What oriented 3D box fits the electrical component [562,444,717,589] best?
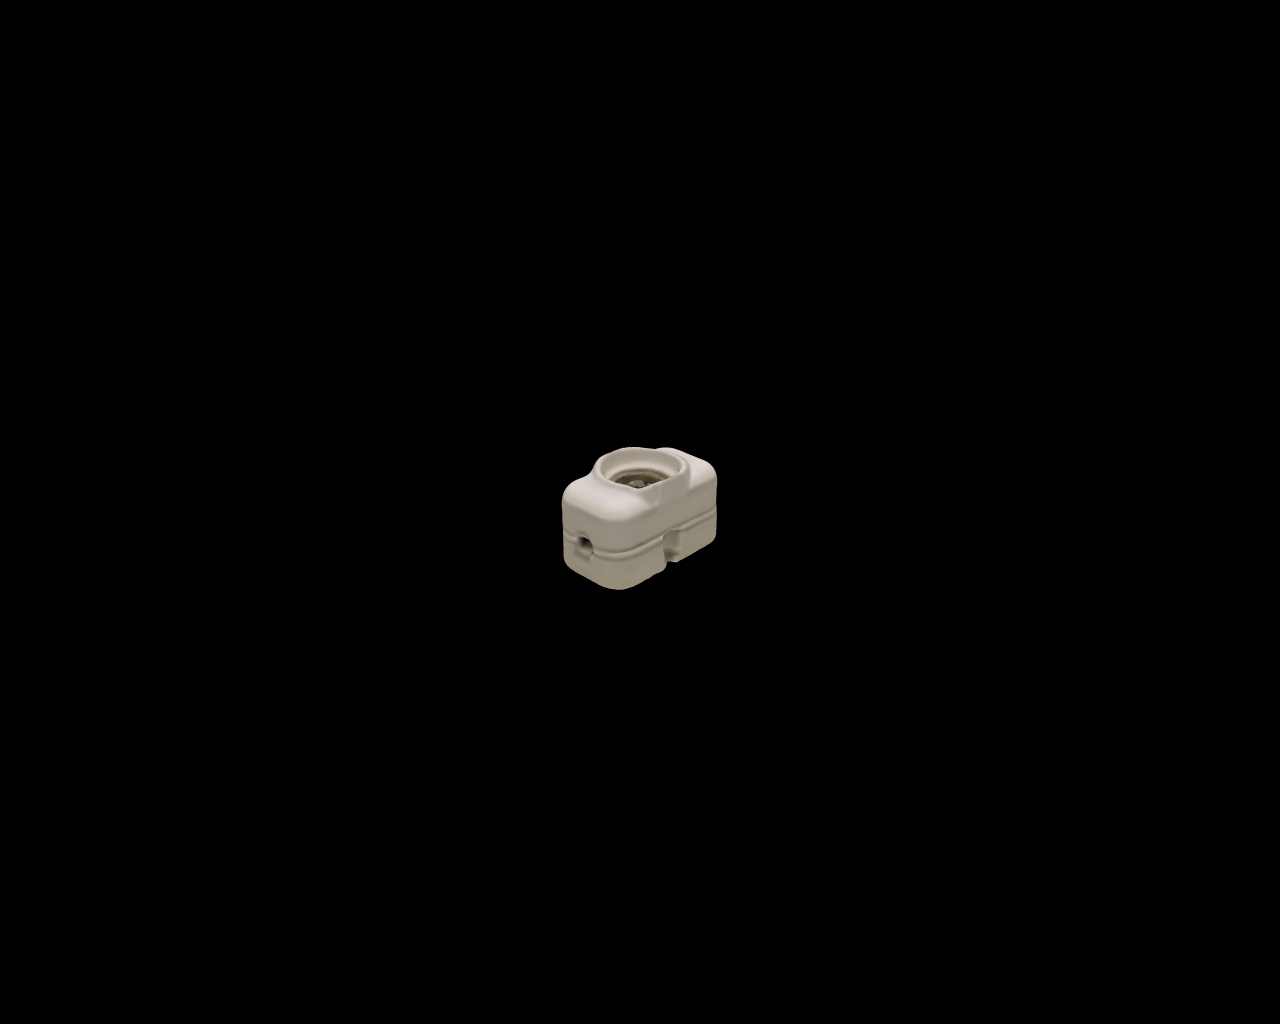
[{"bbox_3d":[0.001,-0.003,0.650,0.095,0.059,0.054,-25,37,-38],"label":"electrical component"}]
